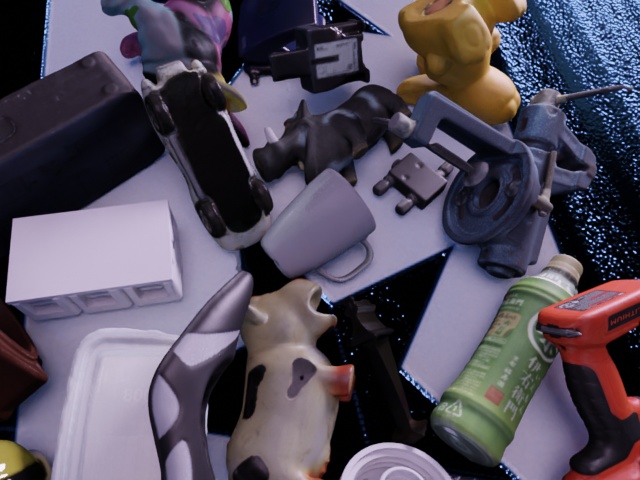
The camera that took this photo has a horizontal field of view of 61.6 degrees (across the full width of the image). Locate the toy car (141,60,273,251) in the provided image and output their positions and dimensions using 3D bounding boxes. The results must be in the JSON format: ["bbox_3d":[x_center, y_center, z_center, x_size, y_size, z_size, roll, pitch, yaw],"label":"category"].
[{"bbox_3d":[-0.113,-0.085,0.556,0.073,0.056,0.201,-28,104,-17],"label":"toy car"}]

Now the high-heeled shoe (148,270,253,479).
[{"bbox_3d":[-0.072,0.153,0.413,0.145,0.086,0.249,32,68,-3],"label":"high-heeled shoe"}]

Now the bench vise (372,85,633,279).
[{"bbox_3d":[0.178,-0.087,0.555,0.240,0.129,0.223,25,88,-22],"label":"bench vise"}]

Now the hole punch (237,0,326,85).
[{"bbox_3d":[-0.049,-0.276,0.685,0.116,0.092,0.142,-3,67,0],"label":"hole punch"}]

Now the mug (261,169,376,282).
[{"bbox_3d":[-0.001,-0.002,0.562,0.107,0.081,0.109,-37,108,-7],"label":"mug"}]

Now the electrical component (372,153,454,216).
[{"bbox_3d":[0.110,-0.070,0.624,0.094,0.021,0.063,-40,71,-19],"label":"electrical component"}]

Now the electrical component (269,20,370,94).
[{"bbox_3d":[-0.004,-0.207,0.618,0.119,0.074,0.048,-18,29,-13],"label":"electrical component"}]

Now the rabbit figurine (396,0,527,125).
[{"bbox_3d":[0.165,-0.201,0.632,0.162,0.173,0.122,-1,51,48],"label":"rabbit figurine"}]

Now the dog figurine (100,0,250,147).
[{"bbox_3d":[-0.141,-0.215,0.642,0.191,0.108,0.219,-39,76,-22],"label":"dog figurine"}]

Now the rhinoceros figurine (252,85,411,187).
[{"bbox_3d":[0.014,-0.121,0.617,0.190,0.073,0.112,-32,71,-17],"label":"rhinoceros figurine"}]

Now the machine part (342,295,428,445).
[{"bbox_3d":[0.059,0.118,0.498,0.039,0.084,0.139,-23,74,9],"label":"machine part"}]

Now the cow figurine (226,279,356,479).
[{"bbox_3d":[-0.034,0.129,0.486,0.127,0.085,0.195,12,70,7],"label":"cow figurine"}]

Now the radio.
[{"bbox_3d":[-0.283,-0.085,0.553,0.229,0.131,0.073,-39,73,-19],"label":"radio"}]

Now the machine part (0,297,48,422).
[{"bbox_3d":[-0.330,0.055,0.442,0.201,0.201,0.087,42,65,17],"label":"machine part"}]

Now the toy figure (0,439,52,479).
[{"bbox_3d":[-0.238,0.244,0.415,0.082,0.089,0.180,-18,63,-19],"label":"toy figure"}]
